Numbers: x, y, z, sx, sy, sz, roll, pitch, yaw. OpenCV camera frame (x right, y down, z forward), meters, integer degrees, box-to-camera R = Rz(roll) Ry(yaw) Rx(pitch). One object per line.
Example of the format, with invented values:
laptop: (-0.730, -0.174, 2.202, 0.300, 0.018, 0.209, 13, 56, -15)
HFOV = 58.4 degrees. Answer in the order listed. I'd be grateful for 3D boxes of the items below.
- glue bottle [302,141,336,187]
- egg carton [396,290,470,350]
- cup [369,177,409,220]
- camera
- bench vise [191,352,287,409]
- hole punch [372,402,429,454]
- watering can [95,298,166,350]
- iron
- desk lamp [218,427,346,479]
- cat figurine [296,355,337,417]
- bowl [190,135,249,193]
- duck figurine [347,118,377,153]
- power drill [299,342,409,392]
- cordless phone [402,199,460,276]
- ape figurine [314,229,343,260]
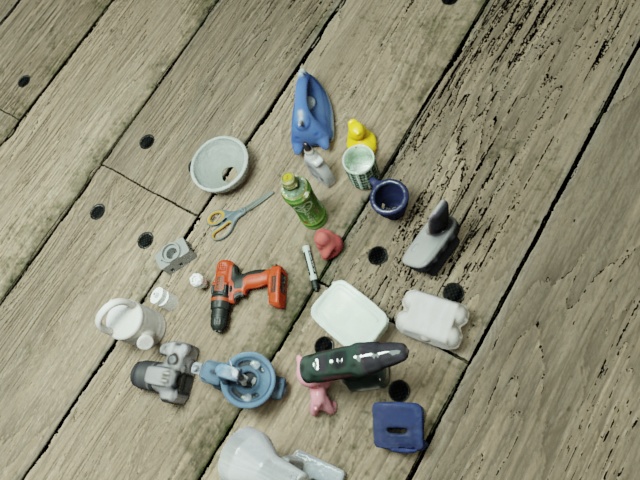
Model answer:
glue bottle: (-0.012, -0.195, 1.414, 0.078, 0.173, 0.037, 40, 84, 26)
egg carton: (0.244, 0.174, 1.250, 0.150, 0.069, 0.107, 16, 74, 21)
cup: (0.162, -0.094, 1.367, 0.092, 0.095, 0.117, -41, 64, -2)
camera: (-0.378, 0.309, 1.361, 0.136, 0.101, 0.143, 4, 70, 18)
bench vise: (-0.197, 0.306, 1.243, 0.207, 0.220, 0.121, -10, 66, 13)
hole punch: (0.164, 0.385, 1.178, 0.108, 0.091, 0.101, -3, 68, 15)
watering can: (-0.456, 0.197, 1.376, 0.172, 0.194, 0.101, 14, 74, 21)
iron: (-0.036, -0.362, 1.505, 0.118, 0.142, 0.258, -8, 67, 13)
desk lamp: (-0.075, 0.466, 1.147, 0.202, 0.214, 0.118, 16, 74, 22)
cat figurine: (-0.013, 0.313, 1.243, 0.067, 0.118, 0.128, -14, 66, 11)
bowl: (-0.258, -0.191, 1.539, 0.167, 0.075, 0.167, -6, 68, 14)
duck figurine: (0.100, -0.262, 1.457, 0.077, 0.086, 0.104, -25, 64, 6)
power drill: (0.083, 0.260, 1.186, 0.229, 0.209, 0.075, -12, 66, 12)
cordless phone: (0.240, -0.010, 1.260, 0.094, 0.185, 0.148, 30, 80, 25)
ape figurine: (0.013, 0.005, 1.373, 0.076, 0.092, 0.078, 1, 69, 17)
